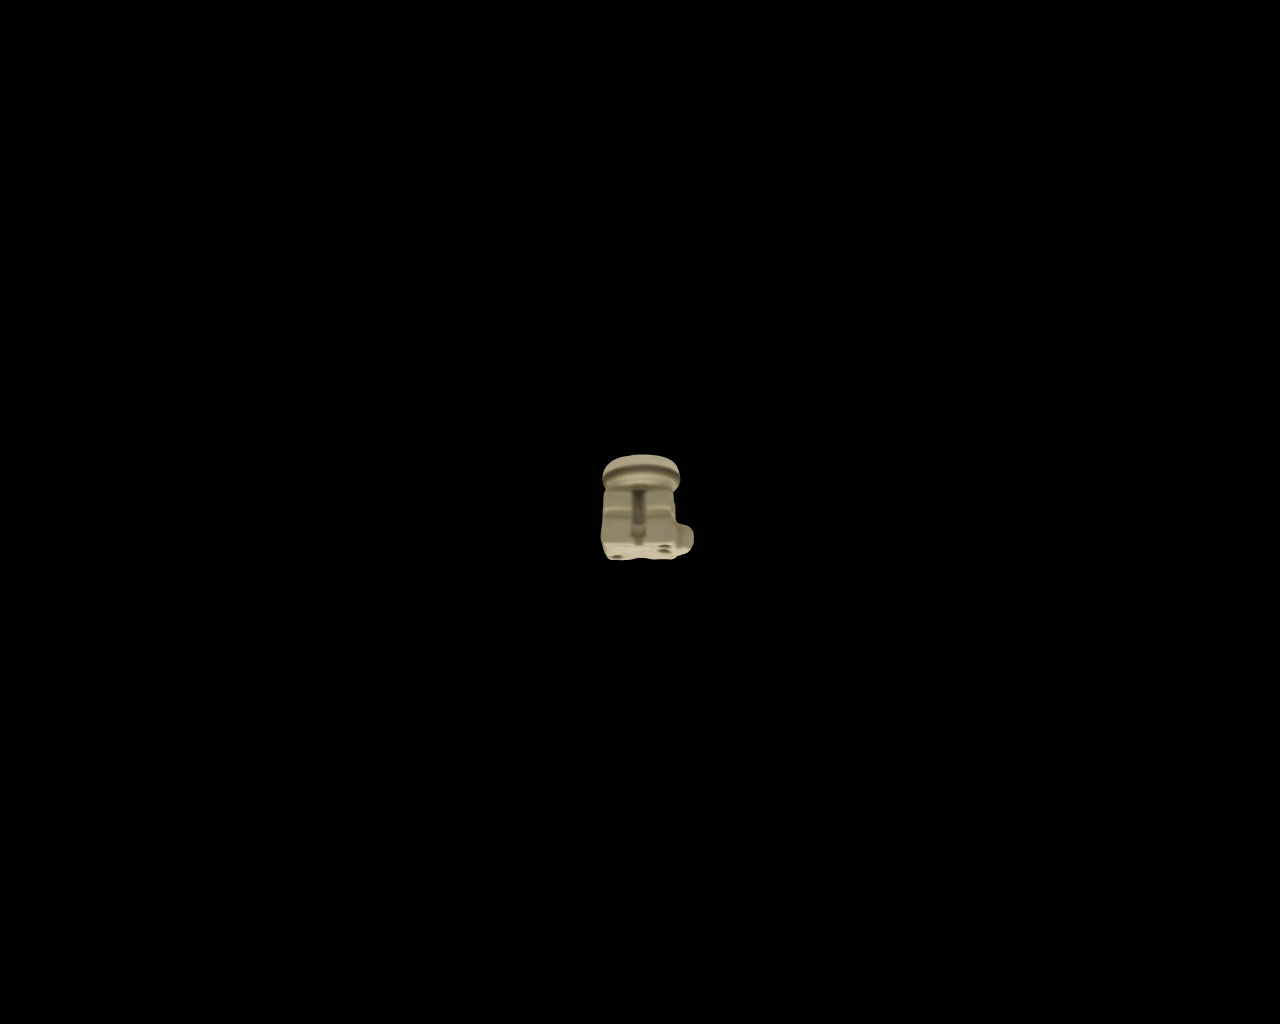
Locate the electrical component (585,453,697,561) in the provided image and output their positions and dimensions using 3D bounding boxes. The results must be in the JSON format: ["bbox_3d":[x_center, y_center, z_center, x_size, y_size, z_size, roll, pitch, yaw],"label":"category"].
[{"bbox_3d":[0.001,-0.003,0.650,0.066,0.055,0.048,-1,-19,2],"label":"electrical component"}]
